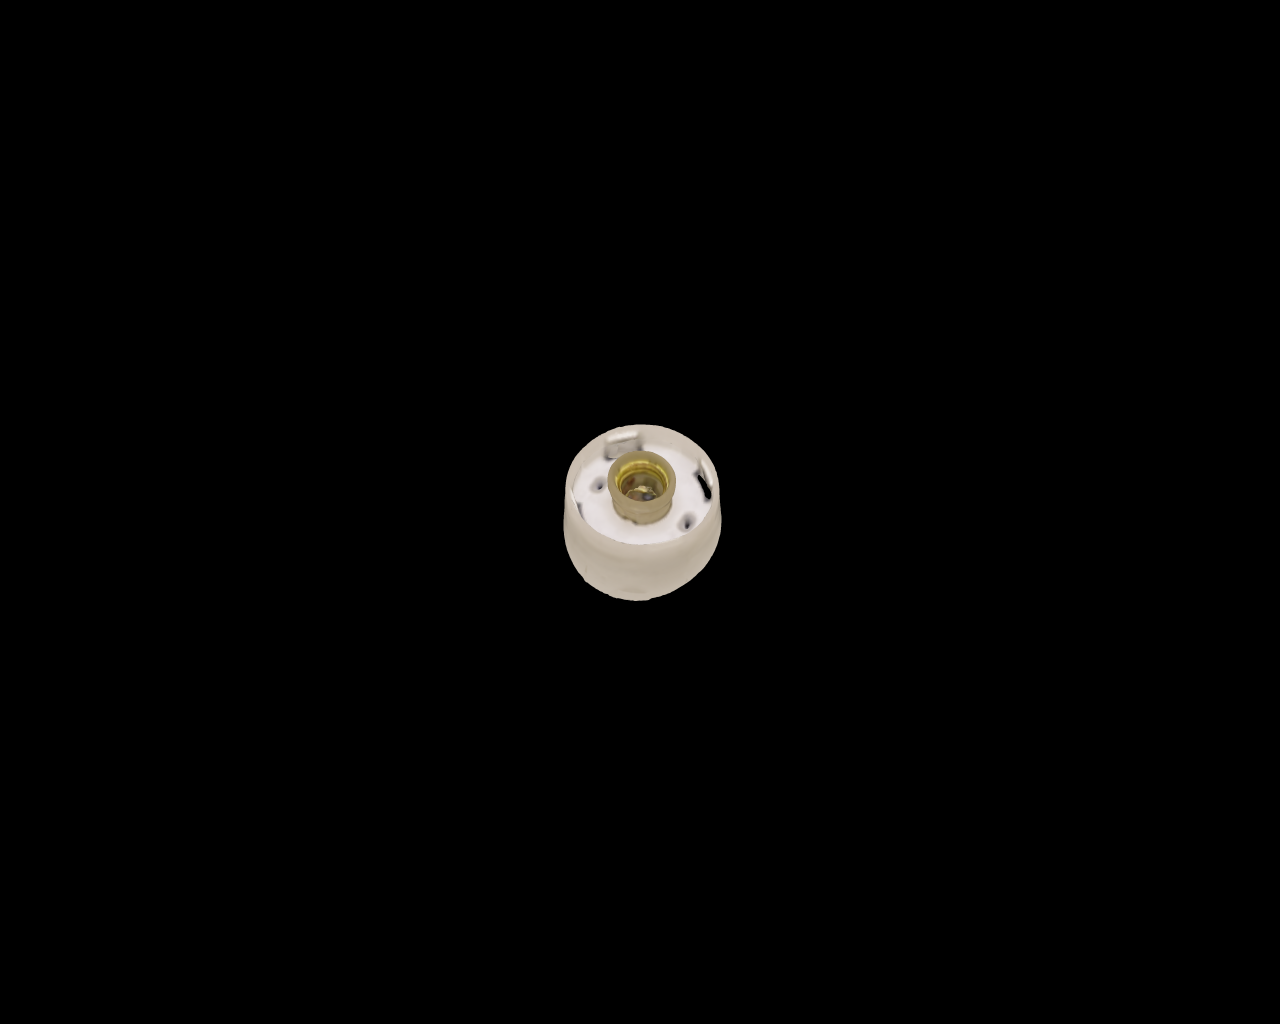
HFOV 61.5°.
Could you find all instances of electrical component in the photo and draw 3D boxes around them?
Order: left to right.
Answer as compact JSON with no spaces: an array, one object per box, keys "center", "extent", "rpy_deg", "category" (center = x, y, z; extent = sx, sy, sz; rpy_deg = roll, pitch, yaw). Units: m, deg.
[{"center":[0.001,-0.003,0.650],"extent":[0.099,0.099,0.064],"rpy_deg":[0,-34,0],"category":"electrical component"}]
